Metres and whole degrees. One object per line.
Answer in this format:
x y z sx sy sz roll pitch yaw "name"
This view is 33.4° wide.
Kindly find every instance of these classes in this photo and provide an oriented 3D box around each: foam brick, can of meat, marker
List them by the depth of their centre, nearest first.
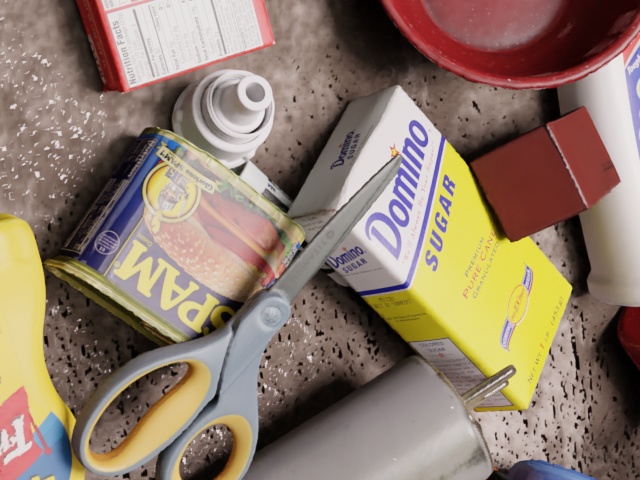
-0.068 0.006 0.523 0.102 0.058 0.084 39 74 -27 "can of meat"
-0.004 0.001 0.580 0.121 0.020 0.020 42 75 -26 "marker"
0.130 -0.038 0.609 0.078 0.051 0.053 -25 89 -58 "foam brick"

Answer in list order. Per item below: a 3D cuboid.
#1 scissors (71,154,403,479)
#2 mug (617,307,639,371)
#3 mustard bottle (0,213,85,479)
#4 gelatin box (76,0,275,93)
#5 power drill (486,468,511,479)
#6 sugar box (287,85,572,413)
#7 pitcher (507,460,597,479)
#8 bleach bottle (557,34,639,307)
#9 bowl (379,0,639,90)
-0.022 0.052 0.505 0.201 0.016 0.096 -36 121 -12 "scissors"
0.257 0.065 0.686 0.081 0.117 0.093 50 31 -19 "mug"
-0.158 0.090 0.479 0.096 0.058 0.191 -16 103 -26 "mustard bottle"
-0.073 -0.119 0.523 0.089 0.030 0.073 -23 108 -26 "gelatin box"
0.042 0.192 0.542 0.187 0.185 0.057 -31 106 -14 "power drill"
0.067 0.009 0.595 0.176 0.048 0.093 46 54 -28 "sugar box"
0.128 0.263 0.618 0.149 0.145 0.242 37 73 -43 "pitcher"
0.184 -0.093 0.655 0.102 0.068 0.251 -26 105 -28 "bleach bottle"
0.101 -0.154 0.583 0.162 0.055 0.162 1 83 -4 "bowl"
